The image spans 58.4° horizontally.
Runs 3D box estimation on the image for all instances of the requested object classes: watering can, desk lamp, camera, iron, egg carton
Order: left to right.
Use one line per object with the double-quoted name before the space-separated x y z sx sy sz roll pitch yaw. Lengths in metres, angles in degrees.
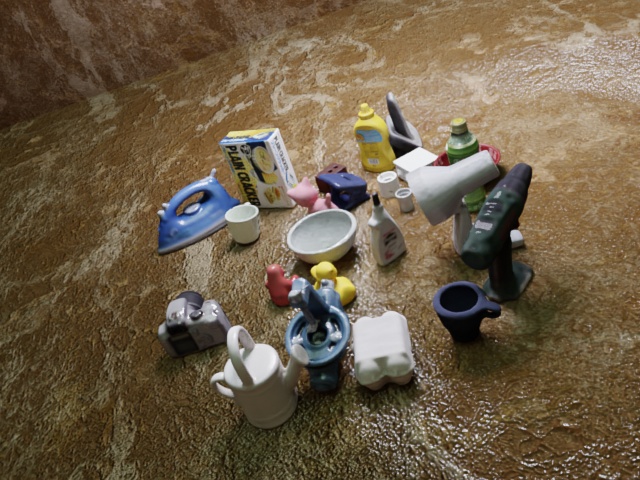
"iron" -0.356 -0.081 1.565 0.259 0.142 0.118 -35 38 -20
"camera" -0.273 0.161 1.233 0.143 0.101 0.136 -17 35 4
"watering can" -0.106 0.224 0.985 0.173 0.194 0.100 -27 35 -10
"egg carton" 0.111 0.195 1.026 0.107 0.069 0.150 -14 35 9
"desk lamp" 0.294 -0.074 1.172 0.203 0.214 0.118 -14 35 8

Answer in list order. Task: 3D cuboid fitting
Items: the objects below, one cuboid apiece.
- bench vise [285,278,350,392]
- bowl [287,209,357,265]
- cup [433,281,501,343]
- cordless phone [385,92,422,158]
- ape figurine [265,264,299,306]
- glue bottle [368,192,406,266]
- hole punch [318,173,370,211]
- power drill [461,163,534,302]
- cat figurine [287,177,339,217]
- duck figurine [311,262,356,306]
"bench vise" -0.016 0.135 1.037 0.121 0.220 0.207 -19 35 1
"bowl" 0.012 0.005 1.327 0.167 0.075 0.167 -13 35 10
"cup" 0.264 0.136 1.008 0.117 0.095 0.092 6 43 32
"cordless phone" 0.219 -0.338 1.591 0.094 0.185 0.147 -16 35 6
"ape figurine" -0.088 0.091 1.244 0.077 0.092 0.076 0 40 27
"glue bottle" 0.134 -0.030 1.227 0.078 0.173 0.037 -37 38 -23
"hole punch" 0.062 -0.142 1.486 0.101 0.091 0.108 -33 37 -17
"power drill" 0.339 -0.001 1.057 0.075 0.209 0.230 13 47 38
"cat figurine" -0.017 -0.102 1.448 0.127 0.118 0.067 13 47 38
"duck figurine" 0.023 0.086 1.202 0.104 0.086 0.078 19 50 42
